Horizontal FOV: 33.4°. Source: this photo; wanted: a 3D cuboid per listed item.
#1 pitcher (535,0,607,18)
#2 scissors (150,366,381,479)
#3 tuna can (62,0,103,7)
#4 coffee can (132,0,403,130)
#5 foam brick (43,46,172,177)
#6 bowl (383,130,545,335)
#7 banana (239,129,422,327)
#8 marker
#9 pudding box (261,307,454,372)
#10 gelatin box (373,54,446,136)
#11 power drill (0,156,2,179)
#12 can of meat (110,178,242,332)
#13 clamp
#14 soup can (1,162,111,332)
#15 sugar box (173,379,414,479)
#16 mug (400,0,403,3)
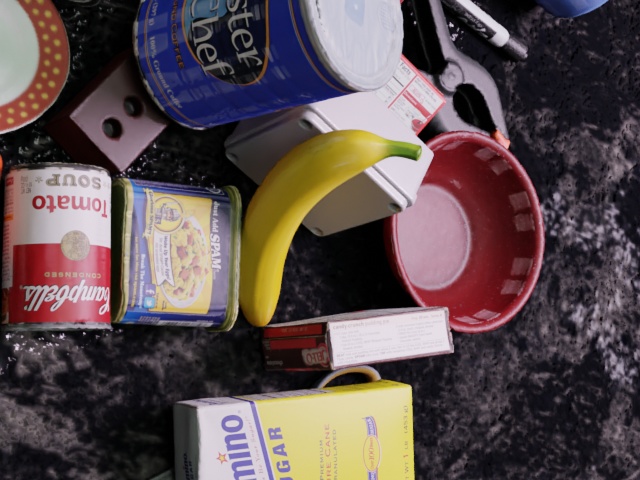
[{"bbox_3d":[0.158,-0.292,0.890,0.242,0.149,0.145,38,30,-28],"label":"pitcher"},{"bbox_3d":[-0.024,0.163,0.786,0.201,0.016,0.096,-31,102,-31],"label":"scissors"},{"bbox_3d":[-0.167,-0.190,0.685,0.086,0.086,0.033,39,67,-24],"label":"tuna can"},{"bbox_3d":[-0.033,-0.132,0.676,0.102,0.141,0.103,14,73,-52],"label":"coffee can"},{"bbox_3d":[-0.135,-0.085,0.716,0.053,0.051,0.078,48,62,-21],"label":"foam brick"},{"bbox_3d":[0.106,-0.005,0.863,0.161,0.055,0.162,4,84,-33],"label":"bowl"},{"bbox_3d":[-0.016,-0.014,0.724,0.069,0.198,0.037,42,36,-1],"label":"banana"},{"bbox_3d":[0.136,-0.191,0.923,0.121,0.020,0.020,32,69,-27],"label":"marker"},{"bbox_3d":[0.026,0.073,0.783,0.113,0.090,0.039,-6,88,-34],"label":"pudding box"},{"bbox_3d":[0.043,-0.102,0.828,0.073,0.030,0.089,41,92,-24],"label":"gelatin box"},{"bbox_3d":[-0.283,0.012,0.608,0.187,0.057,0.184,16,73,-34],"label":"power drill"},{"bbox_3d":[-0.104,0.010,0.725,0.083,0.058,0.102,5,83,-31],"label":"can of meat"},{"bbox_3d":[0.099,-0.143,0.882,0.171,0.039,0.120,38,76,-24],"label":"clamp"},{"bbox_3d":[-0.166,0.007,0.677,0.068,0.069,0.102,3,83,-33],"label":"soup can"},{"bbox_3d":[-0.015,0.153,0.754,0.175,0.048,0.093,-2,89,-34],"label":"sugar box"},{"bbox_3d":[0.026,-0.211,0.798,0.081,0.093,0.117,-47,152,-14],"label":"mug"}]
